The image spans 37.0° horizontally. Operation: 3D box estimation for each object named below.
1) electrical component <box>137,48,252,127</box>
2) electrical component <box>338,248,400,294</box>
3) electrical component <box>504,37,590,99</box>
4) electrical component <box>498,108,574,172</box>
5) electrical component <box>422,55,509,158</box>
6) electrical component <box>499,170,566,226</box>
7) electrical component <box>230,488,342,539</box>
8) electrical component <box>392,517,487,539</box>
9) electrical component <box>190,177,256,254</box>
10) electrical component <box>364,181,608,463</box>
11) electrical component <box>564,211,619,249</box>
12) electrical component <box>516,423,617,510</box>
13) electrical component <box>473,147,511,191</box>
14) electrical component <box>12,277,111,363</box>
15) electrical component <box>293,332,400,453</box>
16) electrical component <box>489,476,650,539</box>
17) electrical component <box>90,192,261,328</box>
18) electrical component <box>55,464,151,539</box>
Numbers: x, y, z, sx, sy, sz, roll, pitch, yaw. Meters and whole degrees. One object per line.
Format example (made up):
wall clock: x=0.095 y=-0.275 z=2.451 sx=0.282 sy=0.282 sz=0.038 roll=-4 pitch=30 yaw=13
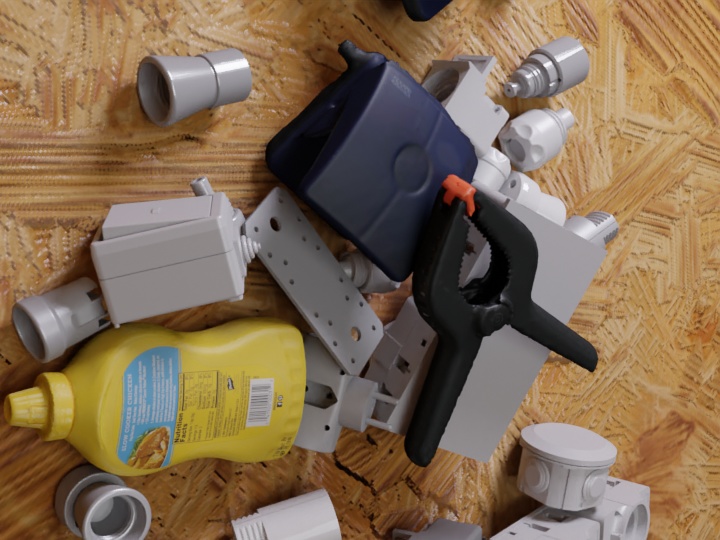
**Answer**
electrical component: x=-0.102 y=-0.118 z=0.678 sx=0.065 sy=0.044 sz=0.044 roll=-20 pitch=110 yaw=-36
electrical component: x=0.000 y=0.000 z=0.777 sx=0.061 sy=0.035 sz=0.035 roll=-1 pitch=99 yaw=-33
electrical component: x=0.145 y=-0.155 z=0.847 sx=0.078 sy=0.040 sz=0.040 roll=-29 pitch=115 yaw=-28
electrical component: x=0.144 y=-0.108 z=0.853 sx=0.062 sy=0.043 sz=0.043 roll=-33 pitch=117 yaw=-28
electrical component: x=0.074 y=-0.119 z=0.803 sx=0.064 sy=0.042 sz=0.081 roll=41 pitch=76 yaw=-37
electrical component: x=0.130 y=-0.049 z=0.854 sx=0.055 sy=0.045 sz=0.045 roll=29 pitch=82 yaw=-35
electrical component: x=-0.058 y=0.188 z=0.764 sx=0.081 sy=0.043 sz=0.043 roll=-15 pitch=109 yaw=-14
electrical component: x=0.068 y=0.265 z=0.855 sx=0.063 sy=0.079 sz=0.121 roll=-22 pitch=114 yaw=-62
electrical component: x=-0.093 y=-0.032 z=0.704 sx=0.035 sy=0.035 sz=0.061 roll=-34 pitch=114 yaw=-26
electrical component: x=0.088 y=0.039 z=0.808 sx=0.105 sy=0.060 sz=0.186 roll=24 pitch=99 yaw=-33
electrical component: x=0.181 y=-0.022 z=0.897 sx=0.081 sy=0.043 sz=0.043 roll=-33 pitch=117 yaw=-26
electrical component: x=0.172 y=0.163 z=0.905 sx=0.080 sy=0.080 sz=0.051 roll=-1 pitch=105 yaw=-36
electrical component: x=0.089 y=-0.064 z=0.828 sx=0.035 sy=0.035 sz=0.061 roll=40 pitch=78 yaw=-34
electrical component: x=-0.180 y=0.029 z=0.651 sx=0.046 sy=0.040 sz=0.040 roll=-29 pitch=115 yaw=-34
electrical component: x=-0.012 y=0.092 z=0.764 sx=0.043 sy=0.079 sz=0.077 roll=17 pitch=89 yaw=-78
electrical component: x=0.184 y=0.254 z=0.912 sx=0.186 sy=0.060 sz=0.105 roll=-14 pitch=107 yaw=-49
electrical component: x=-0.110 y=-0.013 z=0.656 sx=0.096 sy=0.061 sz=0.061 roll=-13 pitch=109 yaw=-1
electrical component: x=-0.163 y=0.150 z=0.677 sx=0.045 sy=0.055 sz=0.045 roll=-8 pitch=103 yaw=-34
